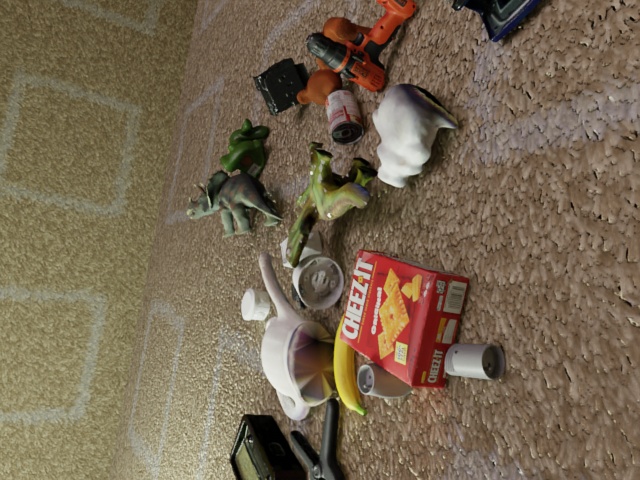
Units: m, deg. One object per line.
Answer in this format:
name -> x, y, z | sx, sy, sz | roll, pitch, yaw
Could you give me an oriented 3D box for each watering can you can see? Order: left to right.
watering can -> -0.060, 0.193, 1.036 | 0.223, 0.104, 0.349 | -14, 84, 60

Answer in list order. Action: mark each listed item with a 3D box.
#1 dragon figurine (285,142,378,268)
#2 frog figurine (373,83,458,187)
dragon figurine -> 0.003, -0.050, 0.984 | 0.417, 0.122, 0.239 | -99, 32, -68
frog figurine -> 0.134, -0.173, 0.857 | 0.157, 0.122, 0.140 | -51, 58, 22
